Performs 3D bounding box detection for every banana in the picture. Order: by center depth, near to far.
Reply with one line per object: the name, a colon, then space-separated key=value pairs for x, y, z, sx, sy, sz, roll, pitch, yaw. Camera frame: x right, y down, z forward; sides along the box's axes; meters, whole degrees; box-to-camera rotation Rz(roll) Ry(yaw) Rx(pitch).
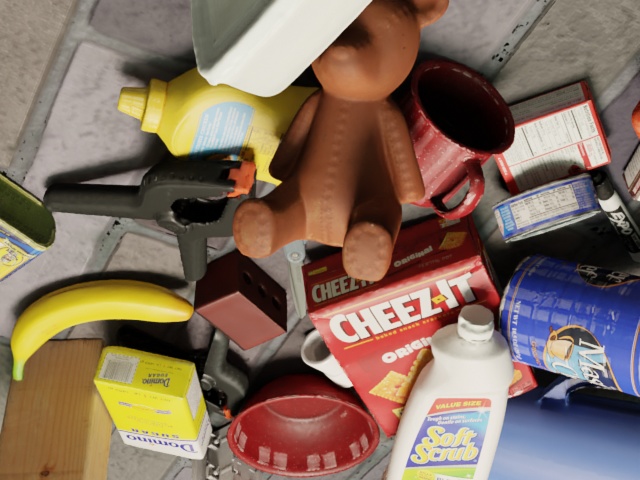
banana: x=-0.219 y=0.072 z=1.015 sx=0.198 sy=0.037 sz=0.069 roll=-20 pitch=115 yaw=14

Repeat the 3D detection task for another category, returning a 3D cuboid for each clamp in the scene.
clamp: x=-0.113 y=-0.020 z=0.890 sx=0.210 sy=0.036 sz=0.164 roll=-14 pitch=143 yaw=44
clamp: x=-0.113 y=0.128 z=1.079 sx=0.120 sy=0.039 sz=0.171 roll=-7 pitch=144 yaw=30

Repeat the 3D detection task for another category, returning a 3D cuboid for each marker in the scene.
marker: x=0.264 y=-0.021 z=0.942 sx=0.020 sy=0.020 sz=0.121 roll=-23 pitch=132 yaw=22

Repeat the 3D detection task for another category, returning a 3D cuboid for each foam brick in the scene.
foam brick: x=-0.073 y=0.057 z=0.998 sx=0.051 sy=0.053 sz=0.078 roll=-26 pitch=133 yaw=24

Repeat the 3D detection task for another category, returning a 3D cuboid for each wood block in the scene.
wood block: x=-0.258 y=0.205 z=1.040 sx=0.091 sy=0.206 sz=0.090 roll=-2 pitch=136 yaw=-1

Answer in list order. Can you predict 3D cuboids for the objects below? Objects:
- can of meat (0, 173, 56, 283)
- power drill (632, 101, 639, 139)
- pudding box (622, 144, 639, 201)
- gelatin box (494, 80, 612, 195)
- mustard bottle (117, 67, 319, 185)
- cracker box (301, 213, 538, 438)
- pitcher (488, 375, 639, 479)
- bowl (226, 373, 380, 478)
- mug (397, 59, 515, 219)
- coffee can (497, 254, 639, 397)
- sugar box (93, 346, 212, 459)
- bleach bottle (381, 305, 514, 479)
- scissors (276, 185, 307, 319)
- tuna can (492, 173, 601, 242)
can of meat: x=-0.291 y=-0.010 z=0.920 sx=0.084 sy=0.057 sz=0.102 roll=-31 pitch=130 yaw=26
power drill: x=0.354 y=-0.073 z=0.813 sx=0.188 sy=0.057 sz=0.184 roll=-33 pitch=116 yaw=11
pudding box: x=0.322 y=-0.067 z=0.880 sx=0.113 sy=0.039 sz=0.090 roll=6 pitch=134 yaw=-11
gelatin box: x=0.185 y=-0.083 z=0.868 sx=0.089 sy=0.030 sz=0.073 roll=-19 pitch=134 yaw=16
mustard bottle: x=-0.062 y=-0.090 z=0.836 sx=0.191 sy=0.058 sz=0.096 roll=11 pitch=141 yaw=-13
cracker box: x=0.099 y=0.086 z=1.008 sx=0.164 sy=0.072 sz=0.213 roll=-20 pitch=134 yaw=11
pitcher: x=0.263 y=0.205 z=1.072 sx=0.243 sy=0.149 sz=0.145 roll=11 pitch=165 yaw=19
bowl: x=-0.018 y=0.190 z=1.137 sx=0.162 sy=0.055 sz=0.162 roll=-1 pitch=138 yaw=-1
mug: x=0.094 y=-0.069 z=0.823 sx=0.093 sy=0.117 sz=0.082 roll=0 pitch=147 yaw=-33
coffee can: x=0.243 y=0.075 z=0.938 sx=0.141 sy=0.102 sz=0.102 roll=14 pitch=149 yaw=38
sugar box: x=-0.166 y=0.170 z=1.085 sx=0.093 sy=0.048 sz=0.176 roll=11 pitch=148 yaw=8
bleach bottle: x=0.118 y=0.160 z=0.987 sx=0.102 sy=0.068 sz=0.251 roll=11 pitch=129 yaw=8
scissors: x=-0.006 y=0.001 z=0.965 sx=0.096 sy=0.016 sz=0.201 roll=-13 pitch=136 yaw=13
tuna can: x=0.190 y=-0.026 z=0.892 sx=0.086 sy=0.034 sz=0.086 roll=-17 pitch=174 yaw=-2
